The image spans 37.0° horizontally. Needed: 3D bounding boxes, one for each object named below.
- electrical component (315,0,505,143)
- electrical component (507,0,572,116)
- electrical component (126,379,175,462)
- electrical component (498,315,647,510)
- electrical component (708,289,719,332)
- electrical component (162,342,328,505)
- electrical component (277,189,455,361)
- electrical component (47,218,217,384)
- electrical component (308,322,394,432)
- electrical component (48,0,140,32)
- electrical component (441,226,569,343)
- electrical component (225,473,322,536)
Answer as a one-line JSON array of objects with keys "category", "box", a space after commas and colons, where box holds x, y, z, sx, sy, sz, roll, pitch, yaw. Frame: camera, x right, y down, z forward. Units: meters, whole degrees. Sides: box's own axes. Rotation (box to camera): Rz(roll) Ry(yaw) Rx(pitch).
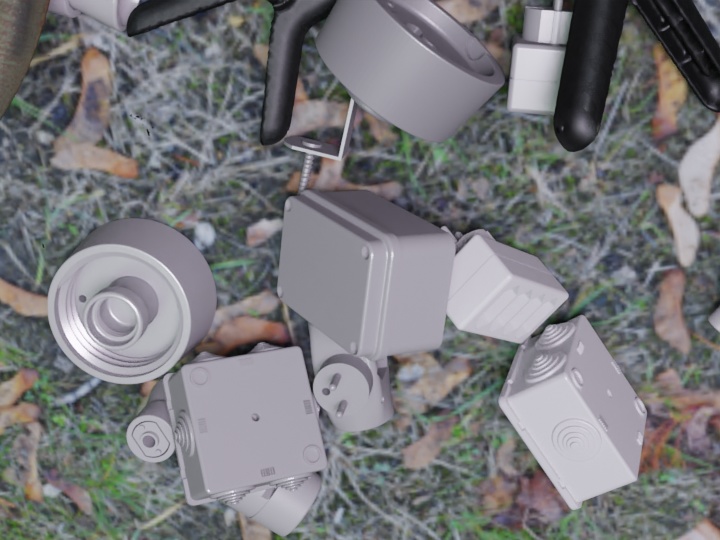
[{"category": "electrical component", "box": [0.024, -0.120, 0.630, 0.108, 0.108, 0.060, 37, 115, -5]}, {"category": "electrical component", "box": [0.114, -0.134, 0.632, 0.047, 0.065, 0.076, 6, 108, 6]}, {"category": "electrical component", "box": [-0.135, 0.105, 0.745, 0.044, 0.065, 0.044, 2, 106, 8]}, {"category": "electrical component", "box": [0.139, 0.087, 0.683, 0.048, 0.099, 0.099, -29, 102, 28]}, {"category": "electrical component", "box": [0.246, 0.015, 0.673, 0.043, 0.043, 0.062, 39, 110, -5]}, {"category": "electrical component", "box": [-0.075, 0.100, 0.706, 0.100, 0.048, 0.099, -8, 76, -25]}, {"category": "electrical component", "box": [0.000, 0.000, 0.662, 0.057, 0.113, 0.078, -5, 112, -31]}, {"category": "electrical component", "box": [-0.157, 0.025, 0.723, 0.108, 0.060, 0.108, 2, 108, 7]}, {"category": "electrical component", "box": [-0.009, 0.071, 0.708, 0.043, 0.079, 0.077, -9, 106, 13]}, {"category": "electrical component", "box": [-0.169, -0.177, 0.669, 0.055, 0.045, 0.045, 16, 109, 3]}, {"category": "electrical component", "box": [0.078, 0.000, 0.681, 0.047, 0.083, 0.075, -47, 58, 18]}, {"category": "electrical component", "box": [-0.060, 0.153, 0.756, 0.047, 0.055, 0.055, 36, 109, -8]}]
